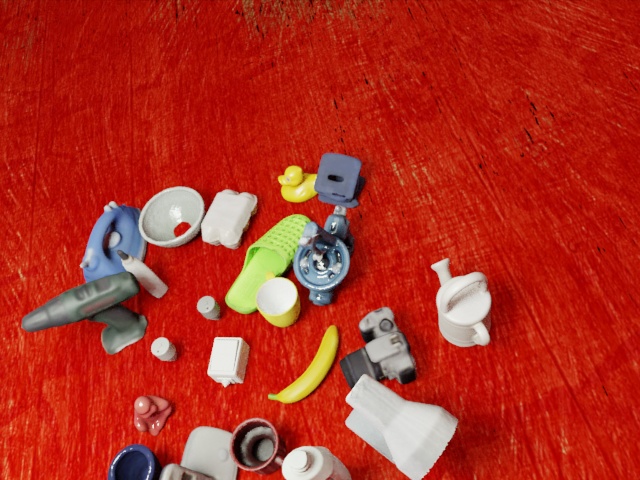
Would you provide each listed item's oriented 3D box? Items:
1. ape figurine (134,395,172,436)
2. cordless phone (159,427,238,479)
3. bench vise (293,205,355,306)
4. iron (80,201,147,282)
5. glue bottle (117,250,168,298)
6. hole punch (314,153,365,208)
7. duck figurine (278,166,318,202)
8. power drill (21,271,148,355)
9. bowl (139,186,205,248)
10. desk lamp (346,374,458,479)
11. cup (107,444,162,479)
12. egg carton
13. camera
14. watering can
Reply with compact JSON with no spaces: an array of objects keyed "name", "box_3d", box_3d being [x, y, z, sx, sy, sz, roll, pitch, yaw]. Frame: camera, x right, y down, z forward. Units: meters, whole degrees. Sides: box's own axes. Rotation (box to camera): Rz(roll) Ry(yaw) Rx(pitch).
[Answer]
[{"name":"ape figurine","box_3d":[-0.341,0.340,1.143,0.078,0.092,0.076,-24,56,-1]},{"name":"cordless phone","box_3d":[-0.218,0.400,1.017,0.094,0.185,0.147,-3,58,13]},{"name":"bench vise","box_3d":[-0.001,0.005,1.187,0.121,0.220,0.207,-7,57,11]},{"name":"iron","box_3d":[-0.497,-0.003,1.367,0.118,0.142,0.258,-3,58,13]},{"name":"glue bottle","box_3d":[-0.407,0.067,1.281,0.078,0.173,0.037,29,70,28]},{"name":"hole punch","box_3d":[0.046,-0.140,1.344,0.108,0.091,0.101,14,63,22]},{"name":"duck figurine","box_3d":[-0.050,-0.144,1.374,0.104,0.086,0.077,-13,56,7]},{"name":"power drill","box_3d":[-0.472,0.163,1.217,0.230,0.209,0.075,-31,56,-6]},{"name":"bowl","box_3d":[-0.348,-0.044,1.395,0.167,0.075,0.167,-6,57,10]},{"name":"desk lamp","box_3d":[0.127,0.312,0.967,0.202,0.214,0.118,30,70,28]},{"name":"cup","box_3d":[-0.344,0.448,1.074,0.118,0.095,0.091,-36,57,-9]},{"name":"egg carton","box_3d":[-0.216,-0.052,1.369,0.107,0.069,0.150,10,62,20]},{"name":"camera","box_3d":[0.101,0.216,1.102,0.137,0.101,0.143,-24,56,-1]},{"name":"watering can","box_3d":[0.262,0.113,1.068,0.101,0.194,0.172,-44,59,-14]}]
